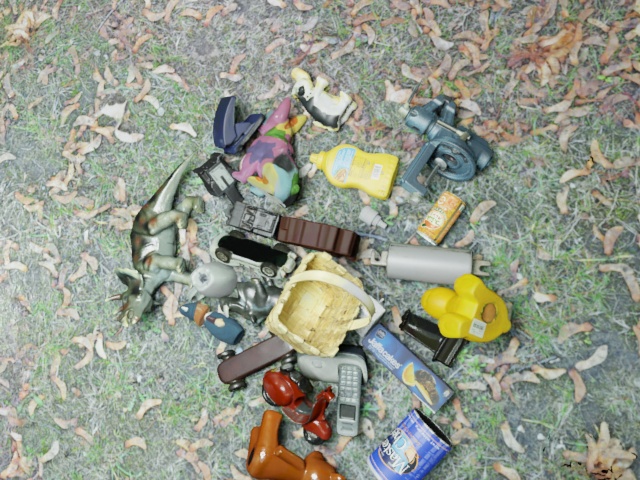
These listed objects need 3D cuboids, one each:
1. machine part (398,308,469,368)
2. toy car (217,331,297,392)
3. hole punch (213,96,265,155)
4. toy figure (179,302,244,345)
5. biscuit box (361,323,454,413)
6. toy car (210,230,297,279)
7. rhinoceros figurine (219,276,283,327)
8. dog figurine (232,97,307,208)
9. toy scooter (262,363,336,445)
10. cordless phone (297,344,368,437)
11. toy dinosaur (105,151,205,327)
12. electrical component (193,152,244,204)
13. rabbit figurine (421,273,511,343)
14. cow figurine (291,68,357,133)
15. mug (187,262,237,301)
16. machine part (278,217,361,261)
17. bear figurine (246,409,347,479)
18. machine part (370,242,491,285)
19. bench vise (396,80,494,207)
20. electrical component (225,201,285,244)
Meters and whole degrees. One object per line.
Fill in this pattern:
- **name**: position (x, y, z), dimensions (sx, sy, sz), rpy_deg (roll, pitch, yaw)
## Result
- **machine part**: position (0.226, 0.197, 1.103), dimensions (0.139, 0.039, 0.084), rpy_deg (34, 96, 13)
- **toy car**: position (-0.133, 0.254, 1.166), dimensions (0.202, 0.053, 0.089), rpy_deg (-29, 69, 11)
- **hole punch**: position (-0.199, -0.256, 1.198), dimensions (0.092, 0.142, 0.115), rpy_deg (36, 85, -28)
- **toy figure**: position (-0.243, 0.179, 1.196), dimensions (0.155, 0.058, 0.064), rpy_deg (28, 125, 14)
- **biscuit box**: position (0.176, 0.256, 1.093), dimensions (0.203, 0.062, 0.059), rpy_deg (42, 91, 14)
- **toy car**: position (-0.147, 0.033, 1.183), dimensions (0.202, 0.056, 0.073), rpy_deg (16, 51, 18)
- **rhinoceros figurine**: position (-0.125, 0.134, 1.174), dimensions (0.190, 0.073, 0.112), rpy_deg (4, 97, 9)
- **dog figurine**: position (-0.086, -0.197, 1.180), dimensions (0.192, 0.108, 0.219), rpy_deg (24, 83, 40)
- **toy scooter**: position (-0.033, 0.310, 1.067), dimensions (0.184, 0.075, 0.135), rpy_deg (44, 130, 16)
- **cordless phone**: position (0.025, 0.306, 1.112), dimensions (0.147, 0.088, 0.184), rpy_deg (3, 88, 13)
- **toy dinosaur**: position (-0.374, -0.001, 1.226), dimensions (0.192, 0.131, 0.404), rpy_deg (1, 77, 12)
- **electrical component**: position (-0.223, -0.134, 1.226), dimensions (0.075, 0.119, 0.048), rpy_deg (-48, 34, -16)
- **rabbit figurine**: position (0.279, 0.129, 1.051), dimensions (0.162, 0.173, 0.121), rpy_deg (14, 86, -31)
- **cow figurine**: position (-0.009, -0.314, 1.208), dimensions (0.167, 0.068, 0.098), rpy_deg (35, 97, 15)
- **mug**: position (-0.250, 0.092, 1.185), dimensions (0.109, 0.107, 0.081), rpy_deg (-35, 76, 4)
- **machine part**: position (-0.002, -0.003, 1.113), dimensions (0.180, 0.179, 0.056), rpy_deg (13, 87, 14)
- **bear figurine**: position (-0.047, 0.448, 1.102), dimensions (0.196, 0.120, 0.132), rpy_deg (18, 42, -11)
- **machine part**: position (0.224, 0.050, 1.101), dimensions (0.243, 0.079, 0.079), rpy_deg (5, 84, 12)
- **bench vise**: position (0.229, -0.178, 1.096), dimensions (0.223, 0.129, 0.240), rpy_deg (37, 71, -6)
- **electrical component**: position (-0.138, -0.040, 1.174), dimensions (0.134, 0.115, 0.058), rpy_deg (17, 85, 12)
